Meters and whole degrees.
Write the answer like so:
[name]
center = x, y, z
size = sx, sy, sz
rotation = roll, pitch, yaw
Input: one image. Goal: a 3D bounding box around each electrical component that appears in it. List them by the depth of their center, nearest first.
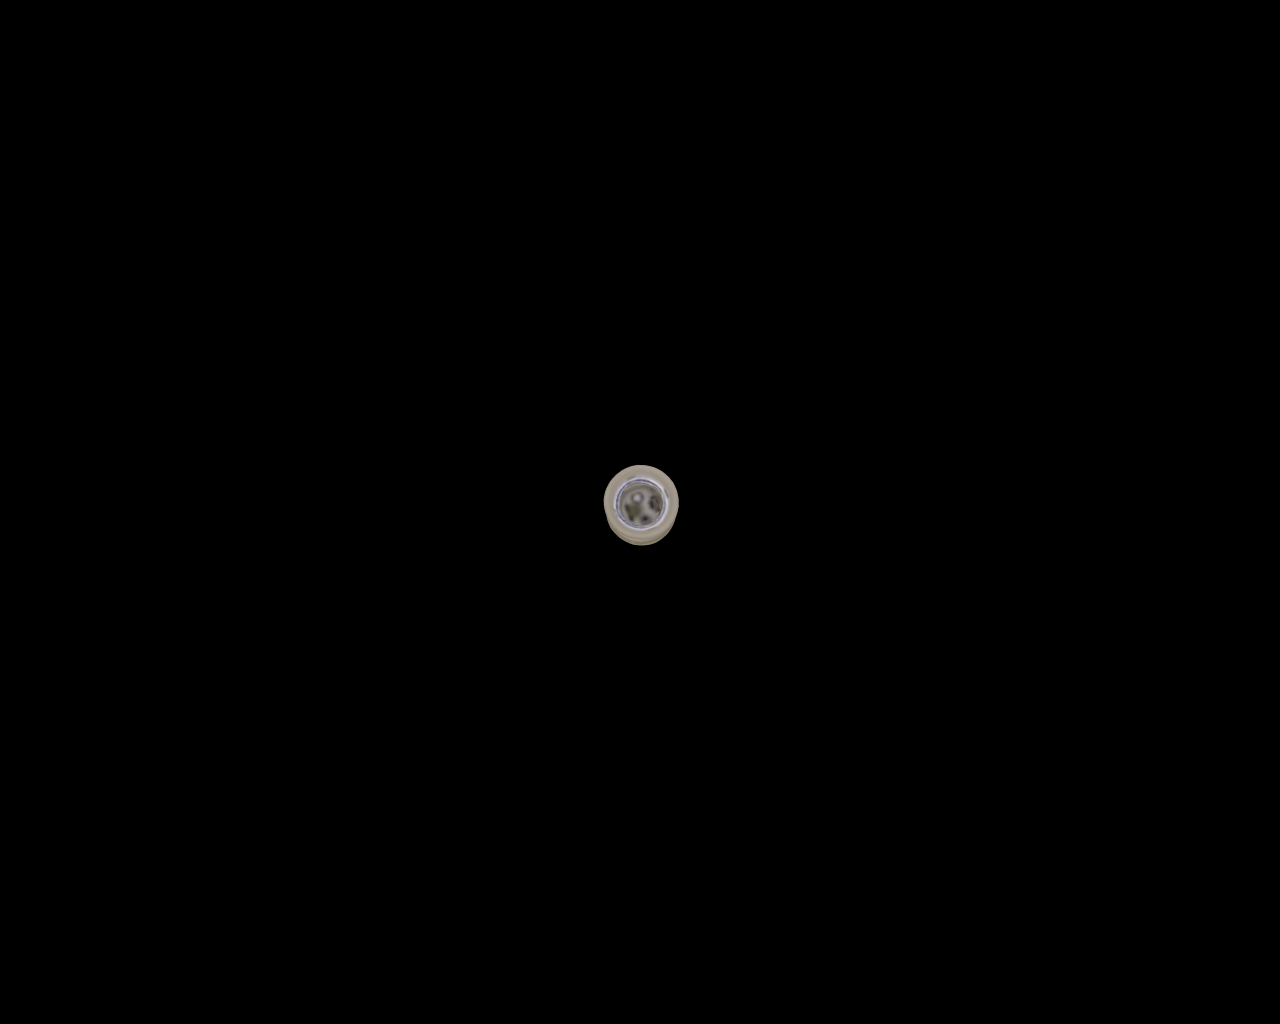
[electrical component]
center = 0.001, -0.003, 0.650
size = 0.045, 0.045, 0.055
rotation = 0, -8, 0
